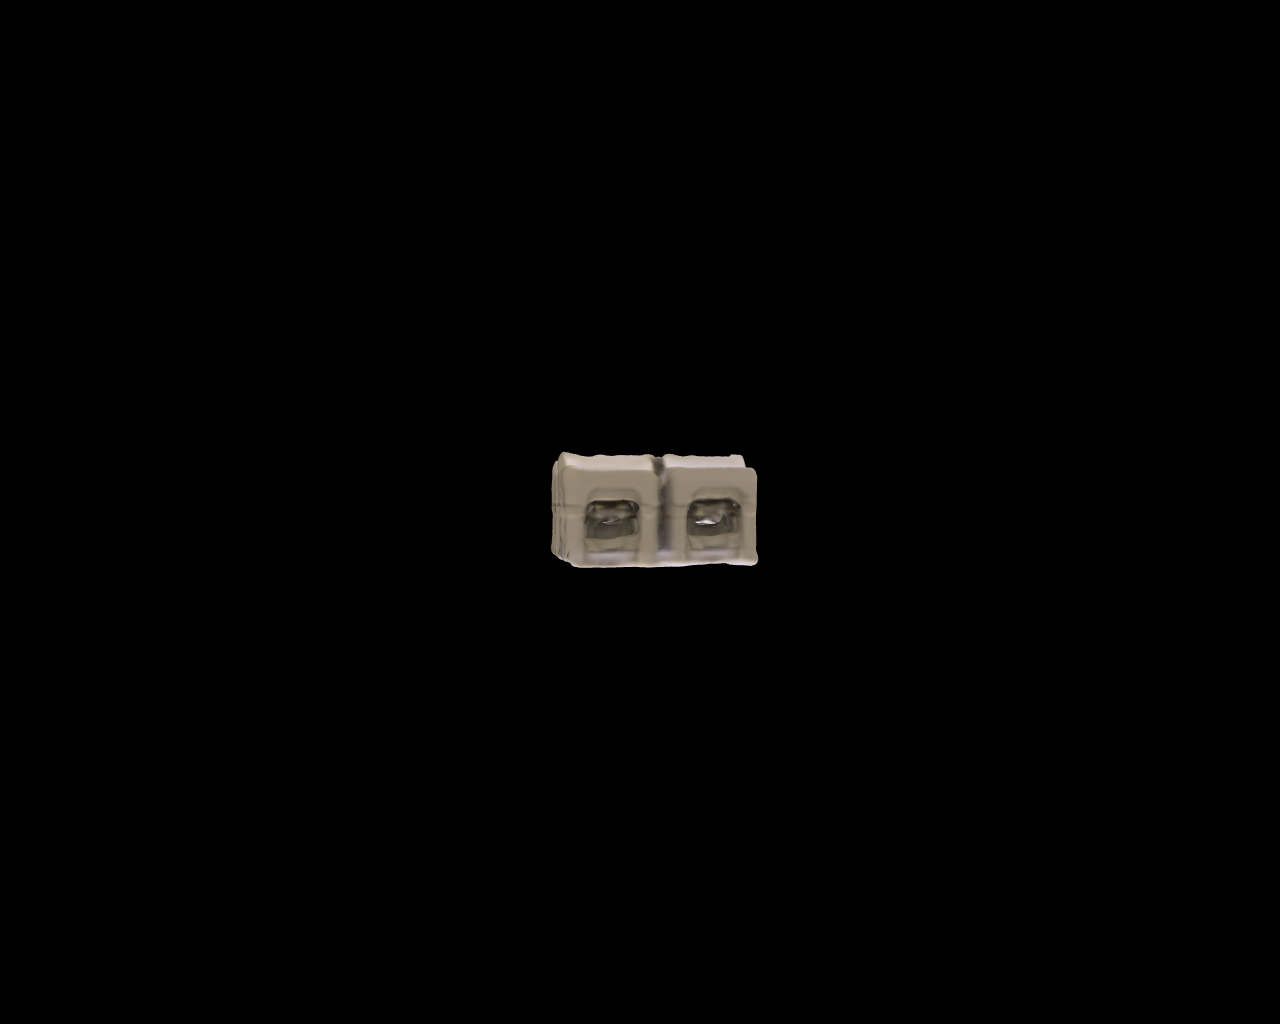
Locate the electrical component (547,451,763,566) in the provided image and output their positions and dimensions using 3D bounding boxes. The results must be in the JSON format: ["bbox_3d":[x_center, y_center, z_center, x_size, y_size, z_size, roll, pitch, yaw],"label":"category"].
[{"bbox_3d":[0.001,-0.003,0.650,0.105,0.060,0.186,0,0,-7],"label":"electrical component"}]
